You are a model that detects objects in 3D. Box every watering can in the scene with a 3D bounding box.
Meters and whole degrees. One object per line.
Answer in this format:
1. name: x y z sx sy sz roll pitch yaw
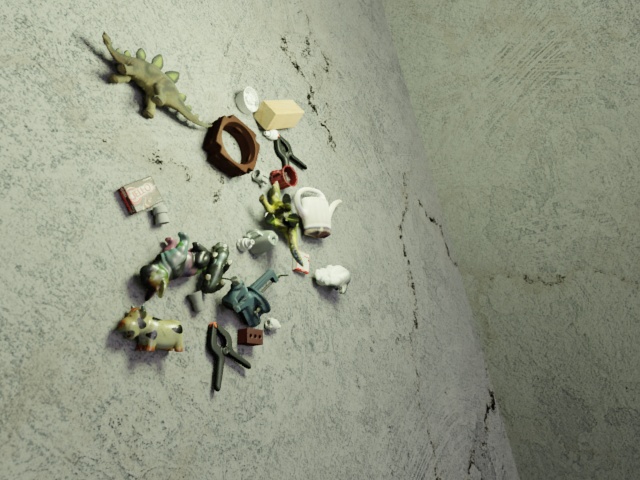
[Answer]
1. watering can: 0.007 -0.114 2.264 0.346 0.103 0.227 10 69 -51

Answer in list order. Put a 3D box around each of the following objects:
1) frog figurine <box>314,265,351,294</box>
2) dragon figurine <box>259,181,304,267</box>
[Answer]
1. frog figurine: 0.048 0.151 2.198 0.158 0.122 0.140 37 15 -27
2. dragon figurine: -0.127 -0.057 2.002 0.239 0.122 0.416 61 8 -71
